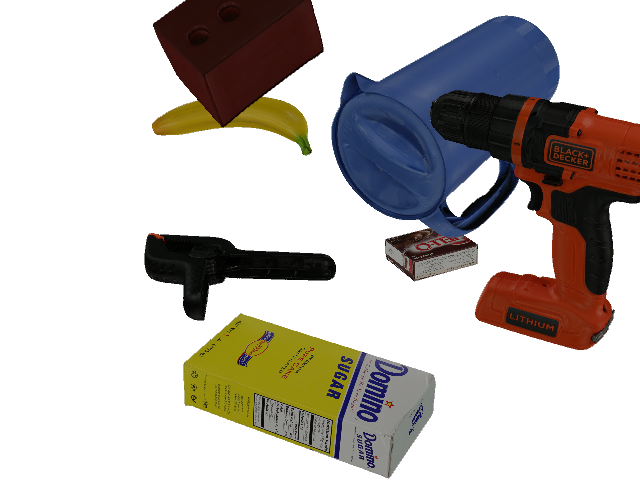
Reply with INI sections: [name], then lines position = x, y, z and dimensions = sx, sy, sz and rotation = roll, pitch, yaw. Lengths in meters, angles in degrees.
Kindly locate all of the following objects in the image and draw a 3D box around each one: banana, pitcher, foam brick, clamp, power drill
[banana]
position = -0.096, -0.141, 1.235
dimensions = 0.198, 0.037, 0.069
rotation = 8, 41, 17
[pitcher]
position = 0.139, -0.122, 1.059
dimensions = 0.145, 0.149, 0.242
rotation = 26, 45, 32
[foam brick]
position = -0.046, -0.116, 0.611
dimensions = 0.078, 0.053, 0.051
rotation = -39, -26, -9
[clamp]
position = -0.113, 0.027, 1.025
dimensions = 0.210, 0.036, 0.164
rotation = 13, 22, 42
[power drill]
position = 0.165, -0.018, 0.820
dimensions = 0.185, 0.188, 0.057
rotation = 17, 34, 26

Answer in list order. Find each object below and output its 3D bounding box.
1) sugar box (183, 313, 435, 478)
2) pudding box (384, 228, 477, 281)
[sugar box]
position = -0.008, 0.115, 0.824
dimensions = 0.176, 0.048, 0.093
rotation = 13, 29, 22
[pudding box]
position = 0.166, 0.017, 1.601
dimensions = 0.113, 0.039, 0.090
rotation = -16, 26, -20
